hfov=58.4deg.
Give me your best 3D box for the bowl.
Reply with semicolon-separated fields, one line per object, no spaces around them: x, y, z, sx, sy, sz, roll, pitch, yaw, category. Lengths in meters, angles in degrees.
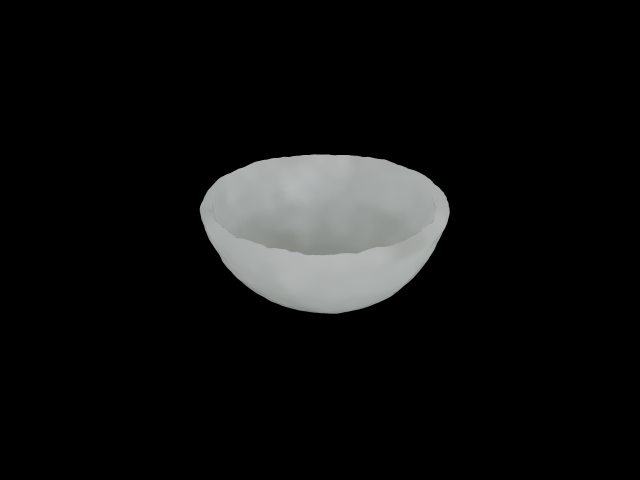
0.004;0.001;0.400;0.167;0.075;0.167;0;29;0;bowl
